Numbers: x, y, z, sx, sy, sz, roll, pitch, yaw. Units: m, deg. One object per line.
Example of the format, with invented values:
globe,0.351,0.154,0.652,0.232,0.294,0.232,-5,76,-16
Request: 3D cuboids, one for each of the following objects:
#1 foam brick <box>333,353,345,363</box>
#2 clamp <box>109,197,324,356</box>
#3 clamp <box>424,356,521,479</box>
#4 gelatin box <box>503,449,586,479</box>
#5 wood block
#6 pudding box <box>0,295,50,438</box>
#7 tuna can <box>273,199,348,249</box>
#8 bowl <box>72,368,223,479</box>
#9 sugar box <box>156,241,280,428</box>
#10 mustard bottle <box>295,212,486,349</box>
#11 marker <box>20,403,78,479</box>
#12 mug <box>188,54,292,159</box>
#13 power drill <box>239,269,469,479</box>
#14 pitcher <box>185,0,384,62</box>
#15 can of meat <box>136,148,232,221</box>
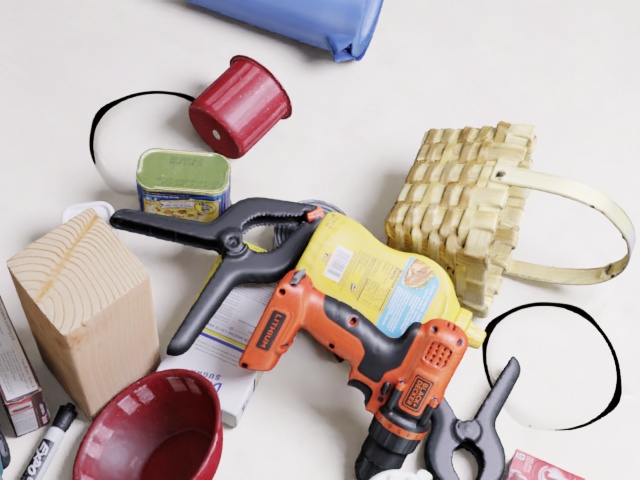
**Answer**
foam brick,0.024,0.075,1.089,0.051,0.053,0.078,-27,68,-19
clamp,-0.097,0.004,1.070,0.209,0.036,0.165,-27,71,-19
clamp,0.150,0.185,1.046,0.120,0.039,0.171,-7,66,-3
gelatin box,0.205,0.252,1.011,0.073,0.030,0.089,23,52,9
wood block,-0.210,0.074,0.979,0.090,0.206,0.090,-36,69,-21
pudding box,-0.296,0.119,1.012,0.039,0.090,0.113,-24,66,-19
tuna can,-0.007,0.001,1.138,0.086,0.034,0.086,2,61,-4
bowl,-0.146,0.199,0.977,0.162,0.055,0.162,-21,42,20
sugar box,-0.088,0.091,1.074,0.093,0.048,0.176,23,65,8
mustard bottle,0.072,0.055,1.037,0.192,0.058,0.096,27,80,8
marker,-0.262,0.208,1.006,0.020,0.020,0.121,21,61,7
mug,-0.099,-0.147,1.191,0.117,0.093,0.081,22,61,43
power drill,0.023,0.126,1.001,0.187,0.057,0.184,27,105,3
pitcher,-0.041,-0.315,1.264,0.243,0.145,0.149,18,24,8
can of meat,-0.143,-0.051,1.126,0.102,0.084,0.057,4,60,-3
